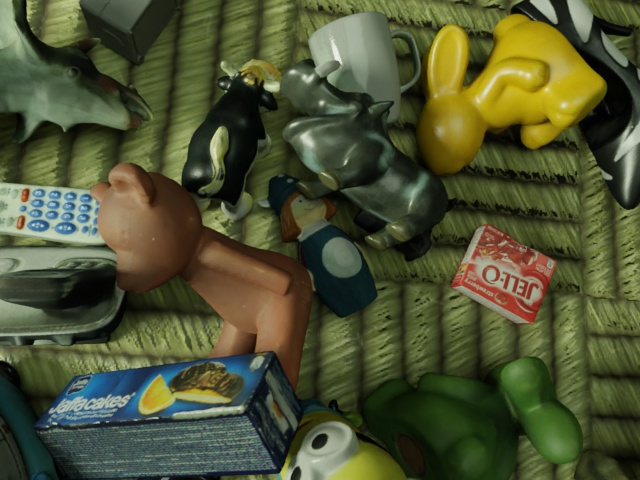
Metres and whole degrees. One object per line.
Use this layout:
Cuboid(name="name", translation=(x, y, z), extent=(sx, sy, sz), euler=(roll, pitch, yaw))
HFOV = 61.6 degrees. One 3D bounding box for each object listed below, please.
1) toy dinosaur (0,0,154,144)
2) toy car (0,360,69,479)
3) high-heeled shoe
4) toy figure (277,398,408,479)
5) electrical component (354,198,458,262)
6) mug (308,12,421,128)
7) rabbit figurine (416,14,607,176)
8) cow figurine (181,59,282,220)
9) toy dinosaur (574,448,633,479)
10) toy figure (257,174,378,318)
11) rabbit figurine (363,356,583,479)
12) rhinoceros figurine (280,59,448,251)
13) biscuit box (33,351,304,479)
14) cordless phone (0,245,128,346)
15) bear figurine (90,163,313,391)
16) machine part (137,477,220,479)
Cuboid(name="toy dinosaur", translation=(-0.354, -0.091, 0.432), extent=(0.405, 0.192, 0.131), euler=(-18, 128, -1))
Cuboid(name="toy car", translation=(-0.267, 0.170, 0.409), extent=(0.109, 0.103, 0.161), euler=(-25, 87, -15))
Cuboid(name="high-heeled shoe", translation=(0.283, -0.159, 0.587), extent=(0.145, 0.086, 0.248), euler=(5, 74, -6))
Cuboid(name="toy figure", translation=(0.008, 0.172, 0.420), extent=(0.089, 0.180, 0.082), euler=(16, 79, -10))
Cuboid(name="electrical component", translation=(0.069, -0.041, 0.538), extent=(0.119, 0.048, 0.075), euler=(32, 75, -3))
Cuboid(name="mug", translation=(0.052, -0.165, 0.549), extent=(0.109, 0.081, 0.107), euler=(-15, 94, -19))
Cuboid(name="rabbit figurine", translation=(0.167, -0.142, 0.546), extent=(0.173, 0.122, 0.162), euler=(-37, 96, 4))
Cuboid(name="cow figurine", translation=(-0.080, -0.107, 0.499), extent=(0.068, 0.098, 0.167), euler=(16, 77, -1))
Cuboid(name="toy dinosaur", translation=(0.324, 0.252, 0.456), extent=(0.105, 0.198, 0.471), euler=(11, 79, -12))
Cuboid(name="toy figure", translation=(0.000, -0.002, 0.516), extent=(0.064, 0.058, 0.154), euler=(-24, 81, -52))
Cuboid(name="rabbit figurine", translation=(0.148, 0.150, 0.479), extent=(0.170, 0.159, 0.121), euler=(-20, 74, -29))
Cuboid(name="rhinoceros figurine", translation=(0.036, -0.077, 0.475), extent=(0.190, 0.073, 0.112), euler=(44, 74, -4))
Cuboid(name="biscuit box", translation=(-0.118, 0.134, 0.405), extent=(0.203, 0.059, 0.062), euler=(-12, 116, 23))
Cuboid(name="cordless phone", translation=(-0.227, 0.041, 0.398), extent=(0.147, 0.184, 0.088), euler=(1, 84, -11))
Cuboid(name="bear figurine", translation=(-0.102, 0.032, 0.432), extent=(0.195, 0.120, 0.132), euler=(30, 68, -32))
Cuboid(name="machine part", translation=(-0.134, 0.213, 0.460), extent=(0.084, 0.039, 0.139), euler=(38, 73, -10))
